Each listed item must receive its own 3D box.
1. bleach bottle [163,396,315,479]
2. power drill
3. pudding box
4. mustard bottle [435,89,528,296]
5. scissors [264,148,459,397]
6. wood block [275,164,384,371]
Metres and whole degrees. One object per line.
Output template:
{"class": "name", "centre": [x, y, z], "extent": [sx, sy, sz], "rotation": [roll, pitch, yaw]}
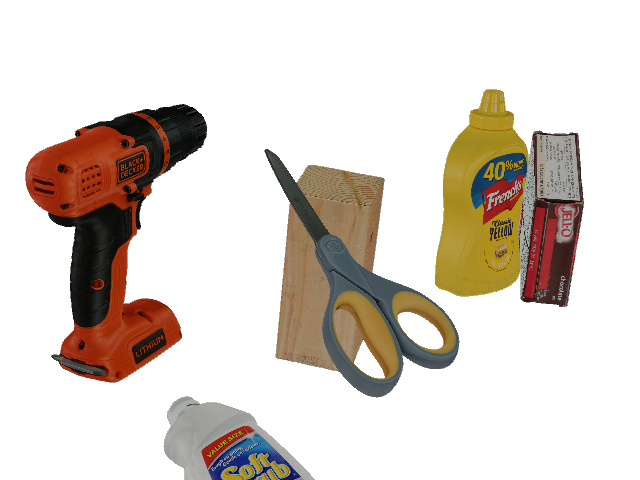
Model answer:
{"class": "bleach bottle", "centre": [-0.060, 0.198, 0.824], "extent": [0.102, 0.068, 0.251], "rotation": [-19, 33, -26]}
{"class": "power drill", "centre": [-0.144, -0.002, 0.806], "extent": [0.057, 0.188, 0.184], "rotation": [11, 23, 27]}
{"class": "pudding box", "centre": [0.173, -0.019, 0.801], "extent": [0.039, 0.090, 0.113], "rotation": [5, 33, 6]}
{"class": "mustard bottle", "centre": [0.157, -0.048, 1.015], "extent": [0.096, 0.192, 0.058], "rotation": [-12, 23, -37]}
{"class": "scissors", "centre": [0.027, 0.014, 0.685], "extent": [0.096, 0.202, 0.016], "rotation": [4, -44, -22]}
{"class": "wood block", "centre": [0.010, 0.032, 1.199], "extent": [0.090, 0.206, 0.090], "rotation": [11, 25, 10]}
